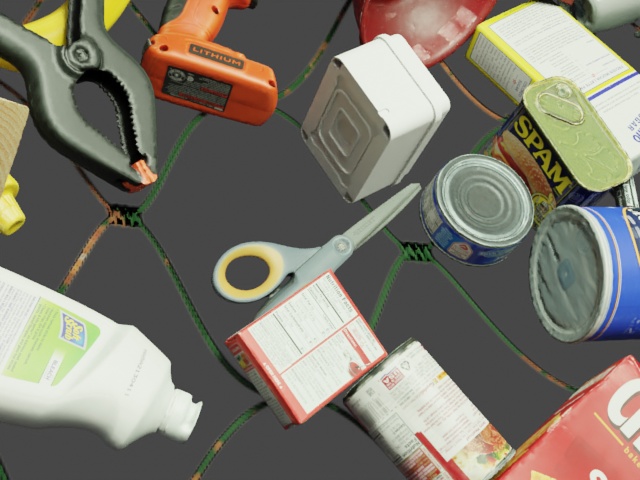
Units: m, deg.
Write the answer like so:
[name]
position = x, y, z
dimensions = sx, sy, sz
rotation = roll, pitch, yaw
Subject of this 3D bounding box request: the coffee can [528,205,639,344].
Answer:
[coffee can]
position = 0.246, 0.025, 0.811
dimensions = 0.140, 0.103, 0.103
rotation = 0, 63, -20

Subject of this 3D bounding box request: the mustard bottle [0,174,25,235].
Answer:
[mustard bottle]
position = -0.266, -0.077, 0.713
dimensions = 0.096, 0.058, 0.192
rotation = -42, 82, -17

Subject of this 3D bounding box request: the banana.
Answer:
[banana]
position = -0.183, -0.180, 0.800
dimensions = 0.037, 0.069, 0.197
rotation = 7, 43, 39

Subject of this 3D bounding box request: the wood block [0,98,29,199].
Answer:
[wood block]
position = -0.296, -0.074, 0.639
dimensions = 0.206, 0.090, 0.091
rotation = 19, 92, 9

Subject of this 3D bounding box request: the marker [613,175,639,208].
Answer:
[marker]
position = 0.257, -0.061, 0.911
dimensions = 0.020, 0.020, 0.121
rotation = 7, 61, -16

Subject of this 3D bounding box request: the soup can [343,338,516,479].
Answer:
[soup can]
position = 0.072, 0.125, 0.717
dimensions = 0.068, 0.069, 0.102
rotation = -35, 77, -31

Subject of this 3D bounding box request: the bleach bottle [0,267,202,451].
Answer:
[bleach bottle]
position = -0.196, 0.072, 0.657
dimensions = 0.250, 0.068, 0.102
rotation = 24, 58, -8

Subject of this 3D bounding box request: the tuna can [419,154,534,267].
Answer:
[tuna can]
position = 0.123, -0.024, 0.836
dimensions = 0.086, 0.034, 0.086
rotation = 8, 60, -15

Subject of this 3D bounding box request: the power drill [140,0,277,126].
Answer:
[power drill]
position = -0.058, -0.182, 0.848
dimensions = 0.184, 0.057, 0.187
rotation = 14, 56, -8

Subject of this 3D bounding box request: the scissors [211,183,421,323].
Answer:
[scissors]
position = -0.005, 0.001, 0.788
dimensions = 0.096, 0.016, 0.201
rotation = 35, 57, -2

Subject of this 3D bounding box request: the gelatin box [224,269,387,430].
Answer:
[gelatin box]
position = -0.008, 0.073, 0.725
dimensions = 0.089, 0.030, 0.073
rotation = -34, 89, -32

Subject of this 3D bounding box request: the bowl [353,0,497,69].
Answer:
[bowl]
position = 0.081, -0.216, 0.864
dimensions = 0.161, 0.162, 0.055
rotation = -24, 55, -29

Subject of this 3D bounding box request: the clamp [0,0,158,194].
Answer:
[clamp]
position = -0.171, -0.134, 0.755
dimensions = 0.164, 0.036, 0.210
rotation = -43, 103, -35

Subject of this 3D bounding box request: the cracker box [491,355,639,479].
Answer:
[cracker box]
position = 0.190, 0.203, 0.713
dimensions = 0.213, 0.072, 0.164
rotation = -34, 78, -31

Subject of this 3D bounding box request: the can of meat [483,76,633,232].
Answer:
[can of meat]
position = 0.185, -0.064, 0.850
dimensions = 0.057, 0.084, 0.102
rotation = -23, 72, -28

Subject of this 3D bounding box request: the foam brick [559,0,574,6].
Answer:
[foam brick]
position = 0.195, -0.251, 0.936
dimensions = 0.052, 0.051, 0.078
rotation = 10, 29, -35

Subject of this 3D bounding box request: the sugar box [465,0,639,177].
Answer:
[sugar box]
position = 0.217, -0.129, 0.905
dimensions = 0.093, 0.048, 0.176
rotation = -28, 67, -28
